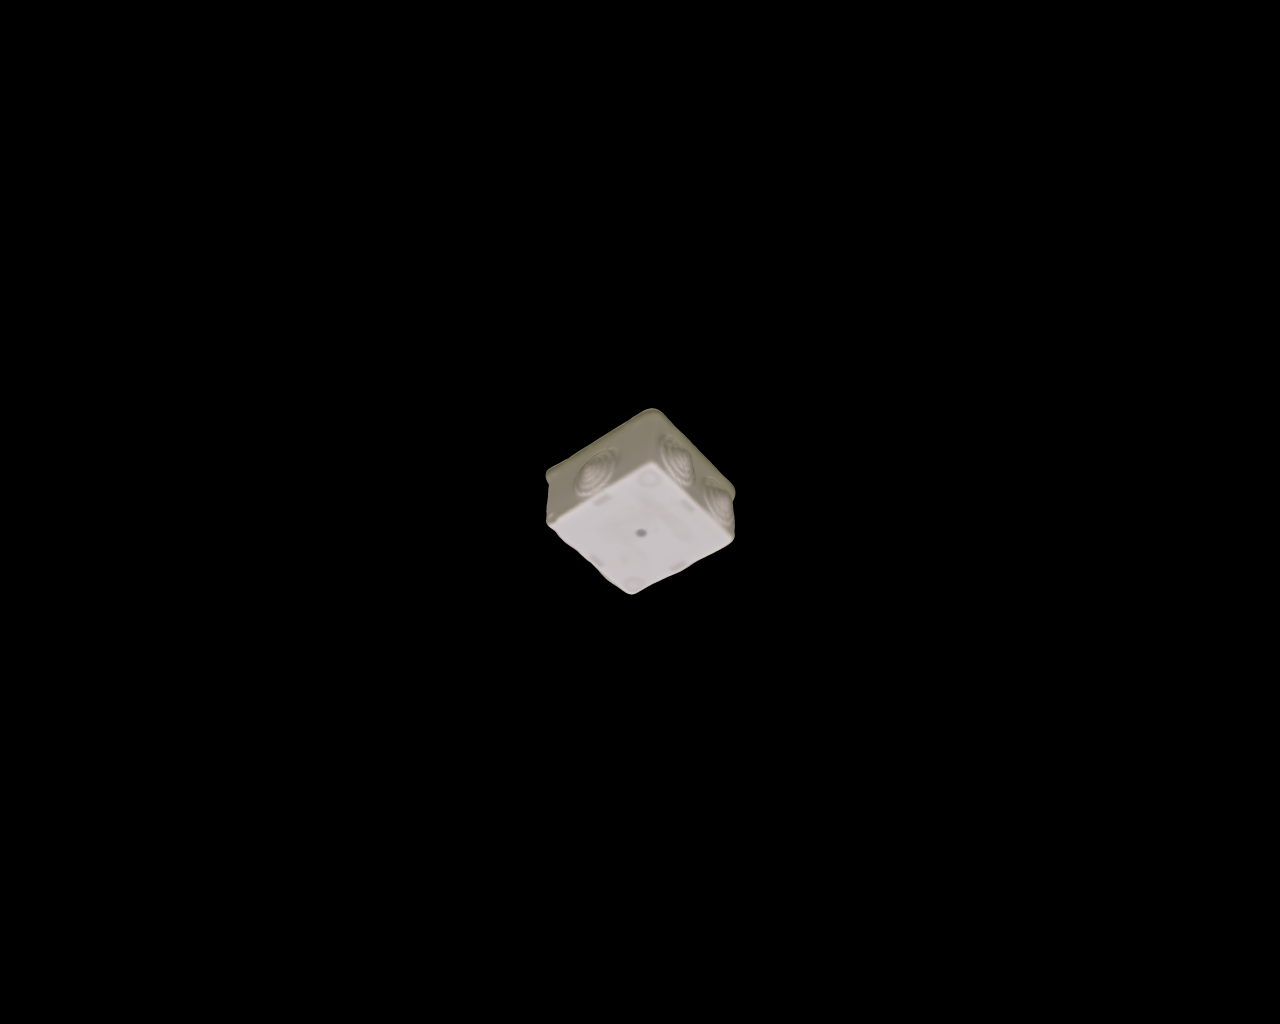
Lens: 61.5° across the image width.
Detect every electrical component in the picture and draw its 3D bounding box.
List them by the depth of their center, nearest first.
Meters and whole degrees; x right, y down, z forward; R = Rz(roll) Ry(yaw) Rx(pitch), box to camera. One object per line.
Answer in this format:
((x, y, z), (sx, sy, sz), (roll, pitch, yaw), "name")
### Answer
((0.001, -0.003, 0.650), (0.099, 0.048, 0.099), (-29, -54, 24), "electrical component")
